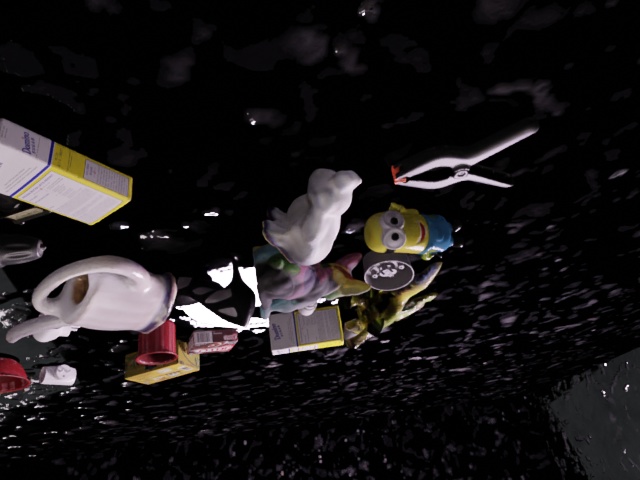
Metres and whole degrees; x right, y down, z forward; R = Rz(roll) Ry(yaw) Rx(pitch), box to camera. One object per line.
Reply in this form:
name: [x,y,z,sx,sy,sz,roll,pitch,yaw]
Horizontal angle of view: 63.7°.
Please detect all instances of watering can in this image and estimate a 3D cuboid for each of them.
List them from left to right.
watering can: [-0.407,0.119,0.932,0.223,0.106,0.343,18,139,-42]

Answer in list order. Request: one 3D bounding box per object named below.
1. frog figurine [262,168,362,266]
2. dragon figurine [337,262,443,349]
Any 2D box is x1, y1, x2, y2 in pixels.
frog figurine: [0.002,-0.039,0.774,0.158,0.123,0.138,-29,-179,15]
dragon figurine: [0.186,0.145,1.225,0.243,0.124,0.404,-5,156,-49]
